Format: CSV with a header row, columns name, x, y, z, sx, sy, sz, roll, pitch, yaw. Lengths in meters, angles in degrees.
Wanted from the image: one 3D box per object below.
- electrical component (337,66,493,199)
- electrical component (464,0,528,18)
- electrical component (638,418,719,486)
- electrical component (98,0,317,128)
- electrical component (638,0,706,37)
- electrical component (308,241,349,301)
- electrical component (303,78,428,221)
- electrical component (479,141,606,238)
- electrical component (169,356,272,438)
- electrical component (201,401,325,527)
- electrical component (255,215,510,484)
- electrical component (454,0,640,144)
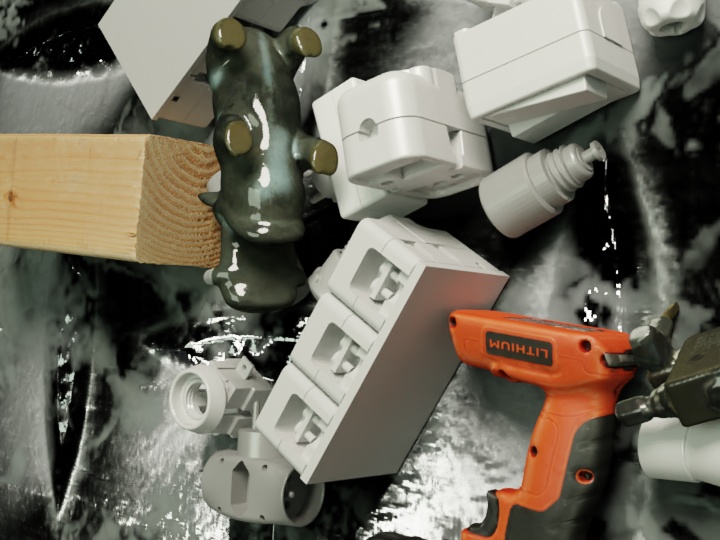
name,x,y,z,sx,sy,sz,roll,pitch,yaw
electrical component,0.033,-0.082,0.640,0.054,0.095,0.059,-17,75,37
electrical component,0.097,-0.173,0.630,0.055,0.048,0.066,22,100,46
electrical component,0.176,0.091,0.546,0.065,0.044,0.044,-3,84,43
electrical component,-0.099,-0.206,0.780,0.186,0.060,0.105,-47,60,26
electrical component,0.166,-0.159,0.580,0.035,0.035,0.061,-12,77,38
electrical component,0.000,0.000,0.693,0.048,0.048,0.062,46,107,32
electrical component,-0.008,-0.068,0.703,0.076,0.047,0.083,-26,70,35
electrical component,0.105,-0.050,0.615,0.078,0.040,0.040,-31,68,33
electrical component,-0.100,0.090,0.757,0.048,0.055,0.066,43,112,33
electrical component,-0.066,0.130,0.734,0.077,0.043,0.079,0,86,39
electrical component,0.010,0.048,0.651,0.062,0.089,0.150,39,110,34
electrical component,0.101,-0.112,0.610,0.096,0.062,0.061,-19,74,36
